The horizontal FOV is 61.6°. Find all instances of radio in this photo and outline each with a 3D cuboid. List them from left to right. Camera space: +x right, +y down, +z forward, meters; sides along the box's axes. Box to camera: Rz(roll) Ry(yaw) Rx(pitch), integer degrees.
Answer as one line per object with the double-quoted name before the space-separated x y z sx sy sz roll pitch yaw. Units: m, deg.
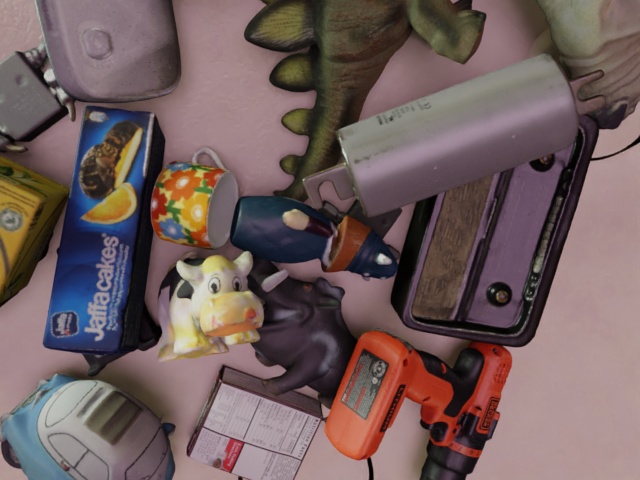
"radio" 0.159 -0.020 0.507 0.131 0.073 0.229 14 98 -6

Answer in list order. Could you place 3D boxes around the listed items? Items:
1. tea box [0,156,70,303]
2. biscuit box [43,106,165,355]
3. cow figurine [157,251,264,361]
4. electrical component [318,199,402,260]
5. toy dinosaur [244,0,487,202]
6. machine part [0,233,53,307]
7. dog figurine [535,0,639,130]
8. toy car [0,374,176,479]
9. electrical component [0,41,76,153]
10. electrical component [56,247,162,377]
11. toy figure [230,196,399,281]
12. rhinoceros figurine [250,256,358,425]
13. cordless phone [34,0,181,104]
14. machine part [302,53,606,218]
"tea box" -0.297 -0.032 0.408 0.169 0.068 0.098 28 98 -12
"biscuit box" -0.176 -0.007 0.451 0.059 0.063 0.202 5 77 -6
"cow figurine" -0.093 0.047 0.448 0.068 0.167 0.098 -3 74 -30
"electrical component" 0.048 -0.020 0.523 0.094 0.021 0.063 36 94 -9
"toy dinosaur" 0.039 -0.214 0.455 0.199 0.105 0.470 13 103 0
"machine part" -0.332 -0.011 0.472 0.179 0.056 0.179 -1 101 -5
"dog figurine" 0.221 -0.202 0.467 0.121 0.190 0.172 -25 58 -12
"toy car" -0.193 0.178 0.478 0.161 0.109 0.103 43 123 -4
"electrical component" -0.255 -0.121 0.466 0.102 0.045 0.078 -30 102 0
"electrical component" -0.205 0.056 0.499 0.075 0.048 0.119 -23 102 -2
"toy figure" -0.001 -0.001 0.477 0.154 0.064 0.057 14 92 -15
"rhinoceros figurine" -0.009 0.095 0.510 0.190 0.073 0.112 44 94 -11
"cordless phone" -0.123 -0.189 0.423 0.184 0.089 0.146 -7 100 12
"machine part" 0.103 -0.080 0.422 0.243 0.079 0.079 -18 101 6
